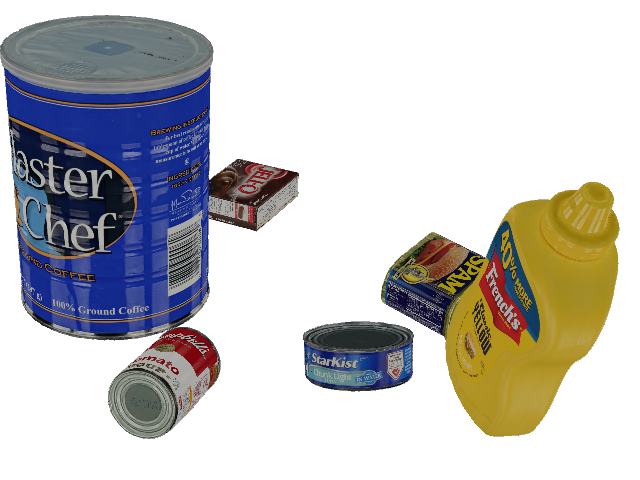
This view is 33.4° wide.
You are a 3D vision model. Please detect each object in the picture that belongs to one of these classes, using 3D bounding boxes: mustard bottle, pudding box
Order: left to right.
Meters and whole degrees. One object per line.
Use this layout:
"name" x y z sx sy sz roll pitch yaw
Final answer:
"pudding box" -0.091 -0.058 1.329 0.090 0.039 0.113 13 33 23
"mustard bottle" 0.128 0.033 0.630 0.058 0.096 0.192 0 -37 -13

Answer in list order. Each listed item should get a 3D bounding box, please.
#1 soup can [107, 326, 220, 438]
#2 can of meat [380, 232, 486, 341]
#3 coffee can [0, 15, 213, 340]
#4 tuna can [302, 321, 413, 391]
"soup can" -0.141 0.128 0.967 0.069 0.068 0.102 0 16 17
"can of meat" 0.122 0.044 1.069 0.084 0.057 0.101 28 44 29
"coffee can" -0.108 -0.034 0.554 0.103 0.140 0.103 3 28 -2
"tuna can" 0.029 0.089 0.826 0.086 0.034 0.086 -1 9 0
